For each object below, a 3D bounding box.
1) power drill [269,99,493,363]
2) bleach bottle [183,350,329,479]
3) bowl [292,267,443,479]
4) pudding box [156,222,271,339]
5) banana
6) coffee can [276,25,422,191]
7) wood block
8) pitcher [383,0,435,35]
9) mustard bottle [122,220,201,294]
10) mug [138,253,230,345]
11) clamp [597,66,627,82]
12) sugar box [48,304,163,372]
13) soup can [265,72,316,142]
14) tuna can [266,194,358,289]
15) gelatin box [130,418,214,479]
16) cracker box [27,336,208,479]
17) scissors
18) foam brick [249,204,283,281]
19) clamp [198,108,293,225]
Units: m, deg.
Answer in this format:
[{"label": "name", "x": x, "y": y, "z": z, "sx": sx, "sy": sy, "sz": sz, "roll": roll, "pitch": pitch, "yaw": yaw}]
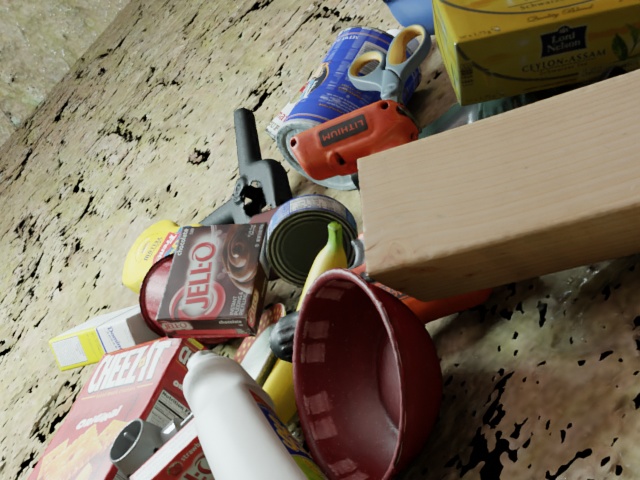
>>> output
[{"label": "power drill", "x": 0.031, "y": -0.005, "z": 0.854, "sx": 0.185, "sy": 0.057, "sz": 0.188, "roll": -20, "pitch": 66, "yaw": 16}, {"label": "bleach bottle", "x": -0.046, "y": 0.151, "z": 0.758, "sx": 0.068, "sy": 0.102, "sz": 0.251, "roll": -43, "pitch": 37, "yaw": 0}, {"label": "bowl", "x": 0.039, "y": 0.099, "z": 0.752, "sx": 0.162, "sy": 0.055, "sz": 0.162, "roll": 10, "pitch": 101, "yaw": 62}, {"label": "pudding box", "x": -0.095, "y": 0.038, "z": 0.998, "sx": 0.090, "sy": 0.039, "sz": 0.113, "roll": -3, "pitch": 49, "yaw": 16}, {"label": "banana", "x": -0.016, "y": 0.084, "z": 0.906, "sx": 0.037, "sy": 0.069, "sz": 0.197, "roll": 9, "pitch": 69, "yaw": 29}, {"label": "coffee can", "x": 0.031, "y": -0.137, "z": 1.106, "sx": 0.103, "sy": 0.102, "sz": 0.140, "roll": -11, "pitch": 43, "yaw": 53}, {"label": "wood block", "x": 0.138, "y": -0.029, "z": 0.711, "sx": 0.206, "sy": 0.090, "sz": 0.091, "roll": -16, "pitch": 66, "yaw": 29}, {"label": "pitcher", "x": 0.186, "y": -0.290, "z": 1.072, "sx": 0.243, "sy": 0.144, "sz": 0.149, "roll": 4, "pitch": 67, "yaw": 55}, {"label": "mustard bottle", "x": -0.162, "y": 0.026, "z": 1.233, "sx": 0.096, "sy": 0.058, "sz": 0.192, "roll": -58, "pitch": 27, "yaw": -14}, {"label": "mug", "x": -0.125, "y": 0.050, "z": 1.085, "sx": 0.082, "sy": 0.093, "sz": 0.117, "roll": 7, "pitch": 95, "yaw": 55}, {"label": "clamp", "x": 0.196, "y": -0.051, "z": 0.792, "sx": 0.171, "sy": 0.039, "sz": 0.120, "roll": -51, "pitch": 19, "yaw": 6}, {"label": "sugar box", "x": -0.217, "y": 0.102, "z": 1.186, "sx": 0.093, "sy": 0.048, "sz": 0.177, "roll": -26, "pitch": 8, "yaw": -41}, {"label": "soup can", "x": -0.005, "y": -0.140, "z": 1.212, "sx": 0.102, "sy": 0.068, "sz": 0.068, "roll": -48, "pitch": 25, "yaw": 1}, {"label": "tuna can", "x": -0.006, "y": 0.001, "z": 0.985, "sx": 0.086, "sy": 0.086, "sz": 0.033, "roll": -38, "pitch": 24, "yaw": 19}, {"label": "gelatin box", "x": -0.098, "y": 0.192, "z": 0.867, "sx": 0.089, "sy": 0.073, "sz": 0.030, "roll": -44, "pitch": 27, "yaw": 8}, {"label": "cracker box", "x": -0.197, "y": 0.198, "z": 1.019, "sx": 0.164, "sy": 0.072, "sz": 0.213, "roll": -18, "pitch": 37, "yaw": 47}, {"label": "scissors", "x": 0.052, "y": -0.135, "z": 0.992, "sx": 0.096, "sy": 0.016, "sz": 0.201, "roll": -13, "pitch": 37, "yaw": 35}, {"label": "foam brick", "x": -0.037, "y": 0.001, "z": 1.075, "sx": 0.078, "sy": 0.053, "sz": 0.051, "roll": -21, "pitch": 36, "yaw": 47}, {"label": "clamp", "x": -0.077, "y": -0.063, "z": 1.205, "sx": 0.210, "sy": 0.036, "sz": 0.164, "roll": 23, "pitch": 99, "yaw": 61}]
